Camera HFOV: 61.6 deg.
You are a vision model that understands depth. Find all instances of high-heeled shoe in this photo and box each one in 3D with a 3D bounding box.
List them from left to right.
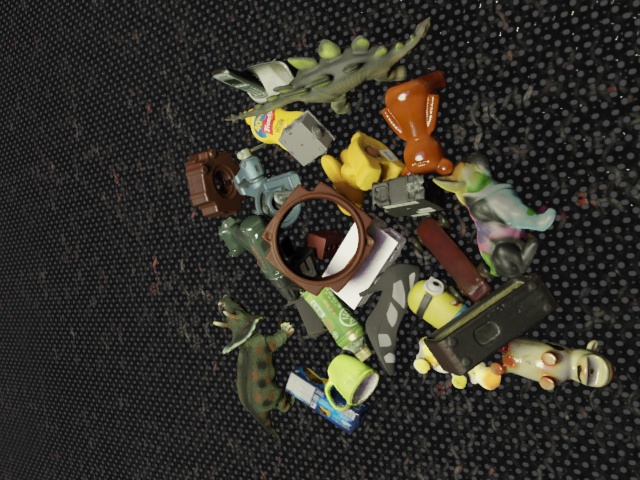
[{"bbox_3d":[0.173,0.170,1.172,0.145,0.086,0.248,-21,112,-6],"label":"high-heeled shoe"}]

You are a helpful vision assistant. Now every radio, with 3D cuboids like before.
[{"bbox_3d":[0.306,0.150,0.969,0.229,0.131,0.073,-35,84,-2],"label":"radio"}]

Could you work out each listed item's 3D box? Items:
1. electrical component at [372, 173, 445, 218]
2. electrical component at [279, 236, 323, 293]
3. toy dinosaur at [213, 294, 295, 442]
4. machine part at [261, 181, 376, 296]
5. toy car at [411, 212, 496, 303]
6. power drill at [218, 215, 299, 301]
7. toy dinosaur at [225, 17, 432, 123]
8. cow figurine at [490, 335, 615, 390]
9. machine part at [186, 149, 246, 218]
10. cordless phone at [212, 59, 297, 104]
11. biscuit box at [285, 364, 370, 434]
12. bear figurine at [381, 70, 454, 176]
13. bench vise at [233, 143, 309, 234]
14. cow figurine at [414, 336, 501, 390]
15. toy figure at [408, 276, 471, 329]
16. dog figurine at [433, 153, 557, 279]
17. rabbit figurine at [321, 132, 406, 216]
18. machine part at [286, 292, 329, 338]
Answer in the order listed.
[{"bbox_3d":[0.182,-0.085,1.073,0.115,0.134,0.058,-6,78,32],"label":"electrical component"},{"bbox_3d":[-0.047,0.047,1.183,0.048,0.075,0.119,10,128,40],"label":"electrical component"},{"bbox_3d":[-0.153,0.329,1.307,0.131,0.192,0.404,-7,91,35],"label":"toy dinosaur"},{"bbox_3d":[-0.002,-0.003,1.096,0.201,0.087,0.201,37,93,-2],"label":"machine part"},{"bbox_3d":[0.265,0.035,1.071,0.089,0.053,0.202,-44,60,15],"label":"toy car"},{"bbox_3d":[-0.152,0.033,1.293,0.208,0.086,0.231,32,151,51],"label":"power drill"},{"bbox_3d":[0.014,-0.335,1.115,0.472,0.198,0.105,-22,81,31],"label":"toy dinosaur"},{"bbox_3d":[0.428,0.222,0.976,0.195,0.127,0.085,5,98,46],"label":"cow figurine"},{"bbox_3d":[-0.252,-0.139,1.329,0.056,0.179,0.179,-10,91,30],"label":"machine part"},{"bbox_3d":[-0.139,-0.370,1.217,0.147,0.184,0.088,1,92,33],"label":"cordless phone"},{"bbox_3d":[0.017,0.376,1.279,0.203,0.063,0.059,26,109,27],"label":"biscuit box"},{"bbox_3d":[0.204,-0.223,1.073,0.120,0.132,0.195,-14,106,34],"label":"bear figurine"},{"bbox_3d":[-0.105,-0.122,1.244,0.241,0.129,0.223,-5,102,58],"label":"bench vise"},{"bbox_3d":[0.280,0.248,1.088,0.167,0.098,0.068,20,103,10],"label":"cow figurine"},{"bbox_3d":[0.258,0.152,1.082,0.089,0.082,0.180,-45,79,5],"label":"toy figure"},{"bbox_3d":[0.301,-0.049,0.990,0.219,0.108,0.191,26,107,11],"label":"dog figurine"},{"bbox_3d":[0.074,-0.133,1.156,0.162,0.122,0.173,45,136,23],"label":"rabbit figurine"},{"bbox_3d":[-0.033,0.170,1.303,0.084,0.039,0.139,-30,78,23],"label":"machine part"}]
